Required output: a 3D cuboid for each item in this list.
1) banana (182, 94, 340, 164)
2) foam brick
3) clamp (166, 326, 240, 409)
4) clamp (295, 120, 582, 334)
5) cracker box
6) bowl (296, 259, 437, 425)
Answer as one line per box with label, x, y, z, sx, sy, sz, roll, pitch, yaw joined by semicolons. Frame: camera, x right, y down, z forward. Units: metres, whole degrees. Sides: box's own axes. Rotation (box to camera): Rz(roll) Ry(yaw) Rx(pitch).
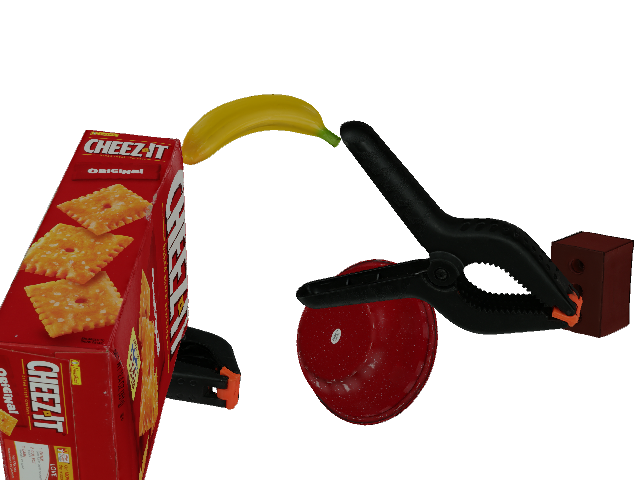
banana;-0.068;-0.118;1.093;0.197;0.037;0.070;-12;51;-36
foam brick;0.230;0.037;0.911;0.053;0.078;0.051;12;21;42
clamp;-0.123;0.083;0.866;0.172;0.039;0.120;22;36;26
clamp;0.088;0.006;0.769;0.210;0.165;0.036;16;36;12
cracker box;-0.129;0.057;0.641;0.072;0.164;0.213;5;35;1
bowl;0.030;0.093;1.015;0.162;0.162;0.055;0;-11;41
